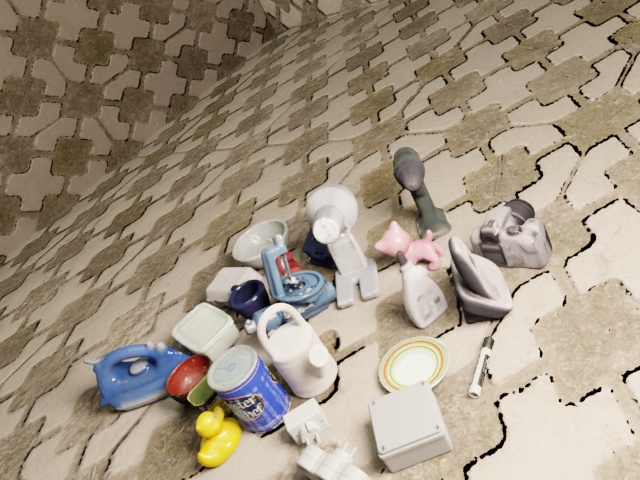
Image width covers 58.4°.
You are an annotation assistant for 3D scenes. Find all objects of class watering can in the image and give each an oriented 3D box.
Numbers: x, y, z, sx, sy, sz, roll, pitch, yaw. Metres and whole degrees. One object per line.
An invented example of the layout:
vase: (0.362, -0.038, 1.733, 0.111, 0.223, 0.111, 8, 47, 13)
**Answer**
watering can: (-0.045, 0.199, 1.072, 0.172, 0.194, 0.101, -6, 39, 34)

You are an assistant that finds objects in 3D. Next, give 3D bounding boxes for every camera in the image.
camera: (0.384, -0.025, 1.129, 0.142, 0.101, 0.137, 5, 46, 44)

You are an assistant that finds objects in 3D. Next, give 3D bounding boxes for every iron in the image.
iron: (-0.401, 0.284, 1.298, 0.258, 0.142, 0.118, -22, 32, 14)

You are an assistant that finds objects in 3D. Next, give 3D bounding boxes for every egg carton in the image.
egg carton: (-0.215, 0.121, 1.448, 0.149, 0.070, 0.107, -4, 40, 37)

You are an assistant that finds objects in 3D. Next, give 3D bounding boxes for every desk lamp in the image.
desk lamp: (0.046, 0.002, 1.261, 0.117, 0.214, 0.203, -22, 32, 13)

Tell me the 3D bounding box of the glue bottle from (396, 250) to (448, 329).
glue bottle: (0.179, 0.084, 1.071, 0.078, 0.173, 0.037, -37, 32, -11)

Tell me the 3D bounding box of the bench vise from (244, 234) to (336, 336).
bench vise: (-0.078, 0.110, 1.203, 0.121, 0.220, 0.208, 6, 46, 44)

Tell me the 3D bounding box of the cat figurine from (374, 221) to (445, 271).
cat figurine: (0.188, 0.009, 1.226, 0.127, 0.118, 0.067, -12, 36, 28)

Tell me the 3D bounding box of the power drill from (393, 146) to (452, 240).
power drill: (0.221, -0.106, 1.277, 0.075, 0.209, 0.229, -23, 32, 12)

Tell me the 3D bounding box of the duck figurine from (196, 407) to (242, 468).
duck figurine: (-0.202, 0.363, 1.072, 0.077, 0.086, 0.105, -3, 40, 37)

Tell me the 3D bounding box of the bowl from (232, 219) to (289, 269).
bowl: (-0.146, 0.023, 1.527, 0.167, 0.075, 0.167, -21, 32, 14)

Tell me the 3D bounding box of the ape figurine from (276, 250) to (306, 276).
ape figurine: (-0.079, 0.058, 1.403, 0.076, 0.092, 0.077, -21, 32, 14)

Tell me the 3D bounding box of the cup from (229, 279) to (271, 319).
cup: (-0.159, 0.151, 1.334, 0.092, 0.095, 0.117, -44, 34, -22)

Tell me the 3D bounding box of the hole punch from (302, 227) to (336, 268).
hole punch: (0.013, 0.005, 1.404, 0.108, 0.091, 0.101, 8, 48, 46)

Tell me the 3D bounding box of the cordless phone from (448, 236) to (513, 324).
cordless phone: (0.273, 0.046, 1.037, 0.094, 0.185, 0.147, -22, 32, 13)
